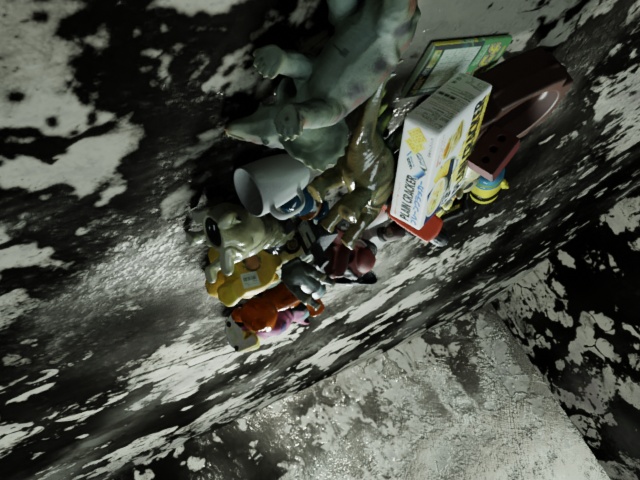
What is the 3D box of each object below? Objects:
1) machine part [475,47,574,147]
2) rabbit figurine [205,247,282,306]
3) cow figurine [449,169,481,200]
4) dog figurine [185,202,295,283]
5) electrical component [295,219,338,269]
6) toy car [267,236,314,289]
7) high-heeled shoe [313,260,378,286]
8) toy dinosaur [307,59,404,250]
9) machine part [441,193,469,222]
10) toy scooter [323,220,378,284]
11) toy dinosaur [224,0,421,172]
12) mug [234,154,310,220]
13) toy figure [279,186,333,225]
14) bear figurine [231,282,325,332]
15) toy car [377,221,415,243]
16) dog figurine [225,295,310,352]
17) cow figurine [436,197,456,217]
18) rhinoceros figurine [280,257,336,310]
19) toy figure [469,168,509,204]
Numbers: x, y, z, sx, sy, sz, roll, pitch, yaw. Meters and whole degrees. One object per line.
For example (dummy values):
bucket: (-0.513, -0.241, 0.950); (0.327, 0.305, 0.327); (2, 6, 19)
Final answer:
machine part: (0.336, -0.245, 0.985); (0.201, 0.087, 0.201); (-25, 163, -7)
rabbit figurine: (-0.163, 0.061, 1.065); (0.162, 0.122, 0.173); (-23, 173, -42)
cow figurine: (0.325, -0.163, 1.175); (0.127, 0.085, 0.194); (-26, 155, -6)
dog figurine: (-0.111, -0.023, 0.917); (0.190, 0.121, 0.172); (-23, 179, -33)
electrical component: (-0.002, -0.003, 1.072); (0.048, 0.119, 0.074); (-11, 150, -37)
toy car: (-0.082, 0.052, 1.179); (0.202, 0.056, 0.073); (-37, 158, 16)
high-heeled shoe: (0.061, 0.078, 1.281); (0.248, 0.145, 0.086); (2, 108, -80)
toy dinosaur: (0.078, -0.120, 0.896); (0.198, 0.105, 0.471); (-49, 166, -14)
machine part: (0.338, -0.087, 1.330); (0.084, 0.039, 0.139); (-34, -169, 36)
toy scooter: (0.060, 0.042, 1.187); (0.075, 0.135, 0.183); (0, 151, 35)
toy dinosaur: (0.040, -0.229, 0.644); (0.405, 0.131, 0.192); (-45, 167, 23)
mug: (-0.062, -0.087, 0.841); (0.107, 0.110, 0.080); (-31, 154, -29)
toy figure: (-0.026, -0.068, 0.983); (0.064, 0.058, 0.154); (-27, 165, 19)
bear figurine: (-0.098, 0.161, 1.253); (0.196, 0.120, 0.131); (-46, 131, -33)
toy car: (0.215, -0.043, 1.293); (0.089, 0.053, 0.202); (-16, -173, 41)
dog figurine: (-0.121, 0.208, 1.413); (0.191, 0.108, 0.219); (-41, 158, 25)
cow figurine: (0.255, -0.095, 1.251); (0.167, 0.098, 0.068); (-35, 164, -47)
rhinoceros figurine: (-0.033, 0.083, 1.082); (0.073, 0.112, 0.190); (-58, 167, -4)
toy figure: (0.405, -0.150, 1.309); (0.089, 0.082, 0.180); (-34, 160, 4)
